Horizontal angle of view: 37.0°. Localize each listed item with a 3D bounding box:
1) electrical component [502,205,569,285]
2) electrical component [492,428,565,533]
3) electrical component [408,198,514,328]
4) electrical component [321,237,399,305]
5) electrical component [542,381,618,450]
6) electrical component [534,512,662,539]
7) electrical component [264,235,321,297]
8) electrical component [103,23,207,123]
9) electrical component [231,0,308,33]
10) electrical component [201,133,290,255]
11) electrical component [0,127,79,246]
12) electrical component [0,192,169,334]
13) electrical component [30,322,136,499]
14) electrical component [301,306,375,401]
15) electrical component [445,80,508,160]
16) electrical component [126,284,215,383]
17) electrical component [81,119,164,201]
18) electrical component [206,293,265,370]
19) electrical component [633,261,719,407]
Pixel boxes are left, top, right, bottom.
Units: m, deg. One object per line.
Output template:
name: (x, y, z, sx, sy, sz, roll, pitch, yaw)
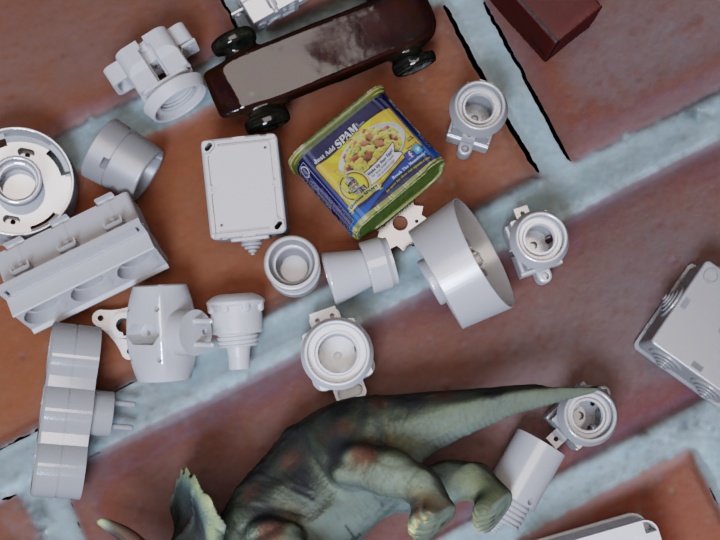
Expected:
electrical component: (0.144, -0.022, 0.883, 0.048, 0.055, 0.066, -19, 83, -3)
electrical component: (0.125, 0.173, 0.861, 0.043, 0.043, 0.081, 31, 83, 4)
electrical component: (0.083, -0.005, 0.861, 0.064, 0.099, 0.099, -29, 83, 2)
electrical component: (0.000, 0.000, 0.884, 0.055, 0.045, 0.045, -16, 82, -3)
electrical component: (0.179, 0.117, 0.863, 0.066, 0.055, 0.048, -42, 84, -6)
electrical component: (0.183, 0.243, 0.845, 0.113, 0.057, 0.078, -15, 82, -2)
electrical component: (-0.054, -0.002, 0.879, 0.045, 0.055, 0.045, 0, 82, 0)
electrical component: (-0.165, -0.161, 0.900, 0.078, 0.058, 0.057, -33, 81, -5)
electrical component: (-0.085, -0.241, 0.918, 0.066, 0.048, 0.055, -30, 91, -4)
electrical component: (-0.093, -0.060, 0.888, 0.062, 0.061, 0.096, -6, 90, -1)
electrical component: (-0.285, -0.070, 0.895, 0.099, 0.064, 0.099, 2, 84, -14)
electrical component: (-0.227, -0.008, 0.871, 0.121, 0.078, 0.063, -26, 68, -4)
electrical component: (-0.218, 0.114, 0.864, 0.074, 0.052, 0.138, 8, 82, -17)
electrical component: (-0.018, 0.068, 0.868, 0.058, 0.057, 0.078, -19, 83, -3)
electrical component: (0.097, -0.130, 0.897, 0.048, 0.055, 0.066, 18, 82, 2)
electrical component: (-0.146, 0.050, 0.861, 0.079, 0.043, 0.077, -2, 91, 36)
electrical component: (-0.196, -0.090, 0.892, 0.047, 0.055, 0.055, 31, 83, 0)
electrical component: (-0.100, 0.050, 0.878, 0.048, 0.048, 0.062, -4, 89, -1)
electrical component: (0.288, 0.051, 0.876, 0.100, 0.048, 0.099, 36, 83, 5)
